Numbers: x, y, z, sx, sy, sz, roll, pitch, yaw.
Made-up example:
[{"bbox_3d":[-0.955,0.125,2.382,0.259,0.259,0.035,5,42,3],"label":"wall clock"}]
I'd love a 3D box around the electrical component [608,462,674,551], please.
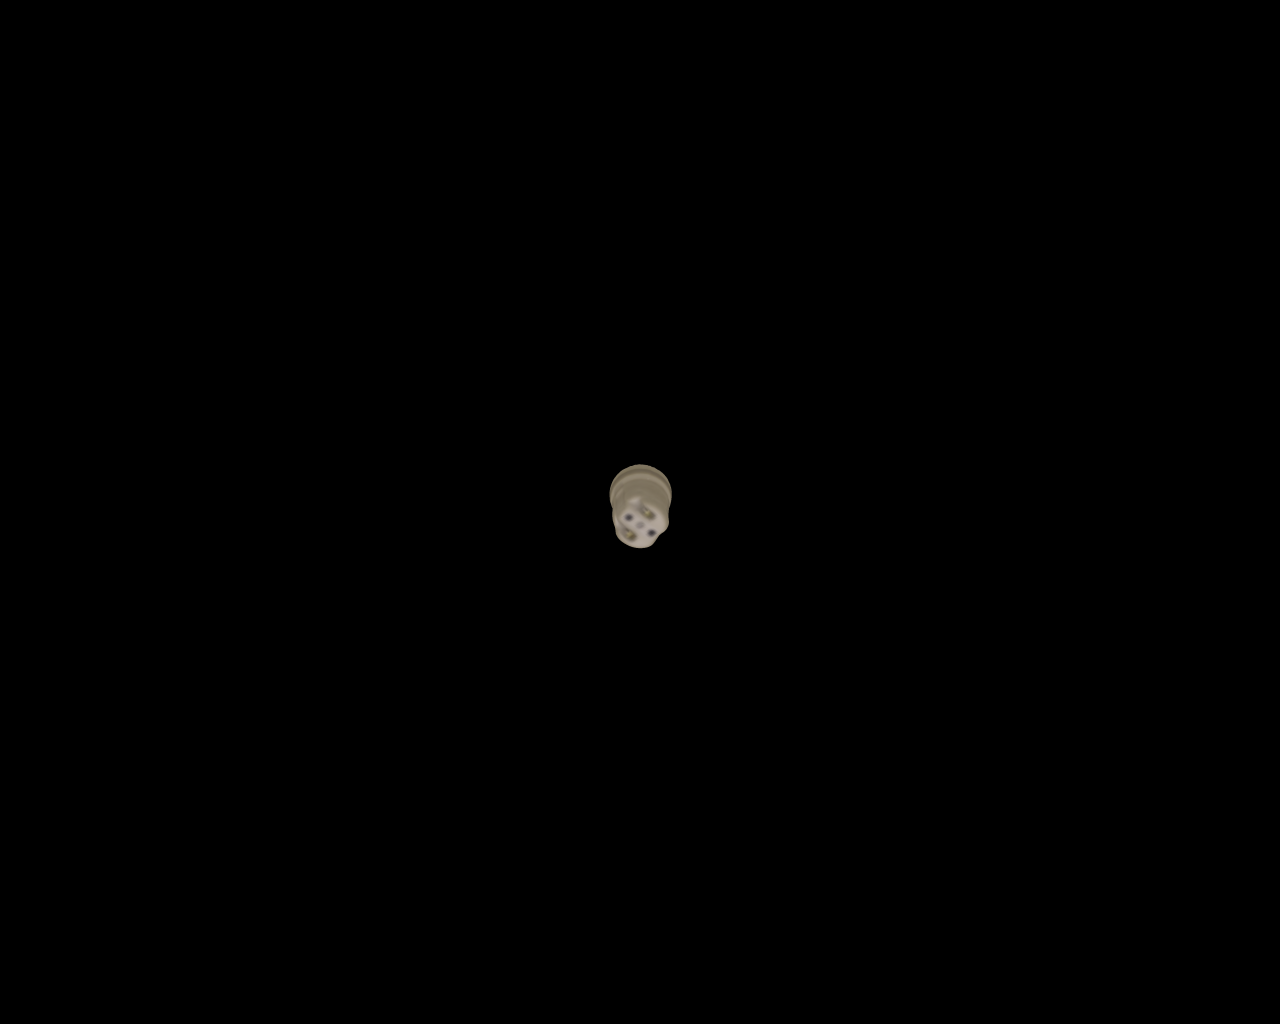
[{"bbox_3d":[0.001,-0.003,0.650,0.040,0.040,0.046,0,30,0],"label":"electrical component"}]
